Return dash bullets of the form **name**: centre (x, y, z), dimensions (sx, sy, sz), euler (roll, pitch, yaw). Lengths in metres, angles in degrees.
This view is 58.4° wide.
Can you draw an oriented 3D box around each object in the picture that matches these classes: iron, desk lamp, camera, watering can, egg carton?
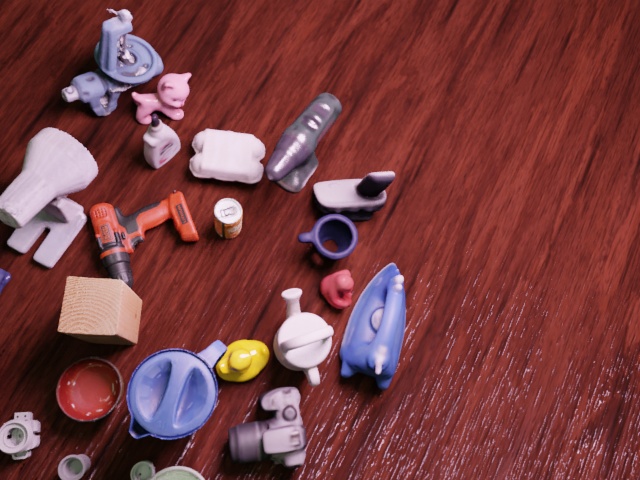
- **iron**: centre (0.125, 0.150, 1.108), dimensions (0.118, 0.141, 0.258), euler (18, 73, -4)
- **desk lamp**: centre (-0.490, -0.074, 1.031), dimensions (0.118, 0.213, 0.203), euler (28, 73, 0)
- **camera**: centre (-0.098, 0.347, 1.041), dimensions (0.137, 0.100, 0.143), euler (-6, 76, -10)
- **watering can**: centre (-0.033, 0.178, 1.048), dimensions (0.101, 0.194, 0.173), euler (-37, 83, -16)
- **egg carton**: centre (-0.190, -0.171, 1.180), dimensions (0.150, 0.069, 0.107), euler (5, 74, -8)

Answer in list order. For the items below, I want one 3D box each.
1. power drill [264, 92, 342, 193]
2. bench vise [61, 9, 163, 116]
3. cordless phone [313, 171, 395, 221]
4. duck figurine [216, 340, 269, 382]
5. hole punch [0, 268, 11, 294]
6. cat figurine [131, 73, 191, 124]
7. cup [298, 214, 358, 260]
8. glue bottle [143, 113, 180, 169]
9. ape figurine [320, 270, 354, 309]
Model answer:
- **power drill**: centre (-0.041, -0.175, 1.133), dimensions (0.075, 0.208, 0.230), euler (32, 73, 1)
- **bench vise**: centre (-0.400, -0.337, 1.112), dimensions (0.121, 0.219, 0.207), euler (33, 73, 1)
- **cordless phone**: centre (0.068, -0.104, 1.144), dimensions (0.148, 0.185, 0.094), euler (-8, 76, -11)
- **duck figurine**: centre (-0.145, 0.225, 1.074), dimensions (0.105, 0.086, 0.077), euler (-20, 79, -13)
- **hole punch**: centre (-0.636, 0.073, 1.032), dimensions (0.108, 0.091, 0.101), euler (23, 73, -2)
- **cat figurine**: centre (-0.320, -0.297, 1.168), dimensions (0.128, 0.117, 0.067), euler (-13, 77, -12)
- **cup**: centre (0.011, 0.004, 1.153), dimensions (0.118, 0.095, 0.092), euler (-3, 76, -10)
- **glue bottle**: centre (-0.313, -0.200, 1.114), dimensions (0.037, 0.173, 0.078), euler (39, 73, 3)
- **ape figurine**: centre (0.042, 0.092, 1.136), dimensions (0.076, 0.092, 0.078), euler (27, 73, -1)
